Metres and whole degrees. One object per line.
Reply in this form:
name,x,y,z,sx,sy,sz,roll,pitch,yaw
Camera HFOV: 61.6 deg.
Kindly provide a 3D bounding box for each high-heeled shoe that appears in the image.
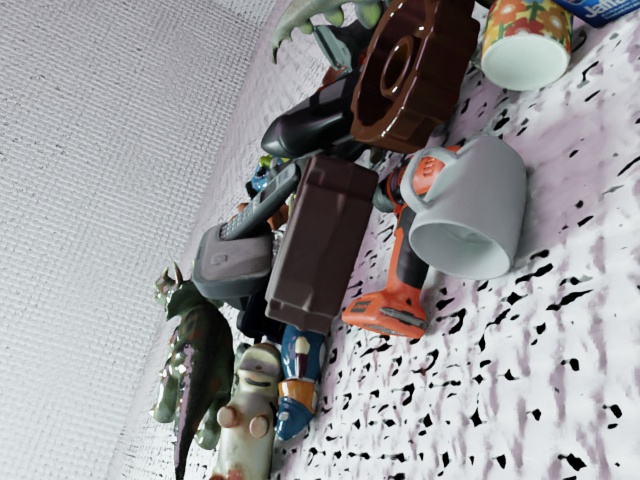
high-heeled shoe,0.033,-0.178,0.721,0.145,0.086,0.249,-11,20,46

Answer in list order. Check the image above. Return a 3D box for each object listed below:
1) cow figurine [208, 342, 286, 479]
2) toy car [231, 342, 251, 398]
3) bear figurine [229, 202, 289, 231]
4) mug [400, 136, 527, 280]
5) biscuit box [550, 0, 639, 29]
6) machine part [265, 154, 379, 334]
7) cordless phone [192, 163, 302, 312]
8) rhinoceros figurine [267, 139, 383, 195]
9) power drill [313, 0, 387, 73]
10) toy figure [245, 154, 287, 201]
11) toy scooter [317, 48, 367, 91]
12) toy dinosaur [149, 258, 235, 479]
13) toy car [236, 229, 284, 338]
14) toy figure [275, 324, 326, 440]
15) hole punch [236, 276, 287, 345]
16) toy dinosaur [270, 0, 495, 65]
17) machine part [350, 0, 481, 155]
cow figurine,-0.085,0.232,0.710,0.127,0.086,0.194,-1,-79,-81
toy car,-0.119,0.228,0.863,0.073,0.056,0.202,-66,19,6
bear figurine,-0.094,-0.034,1.042,0.196,0.132,0.120,-45,-46,-56
mug,0.119,-0.037,0.445,0.107,0.109,0.081,-62,10,-28
biscuit box,0.245,-0.212,0.348,0.203,0.063,0.059,-3,67,70
machine part,-0.001,-0.002,0.663,0.201,0.087,0.201,-92,18,-81
cordless phone,-0.081,-0.010,0.711,0.184,0.088,0.147,-45,24,22
rhinoceros figurine,0.004,-0.124,0.793,0.190,0.073,0.112,-33,42,18
power drill,0.095,-0.327,0.774,0.207,0.085,0.232,-29,28,-3
toy figure,-0.050,-0.133,0.923,0.180,0.089,0.082,-35,-5,8
toy scooter,0.046,-0.269,0.943,0.183,0.075,0.135,-61,20,5
toy dinosaur,-0.182,0.170,0.815,0.405,0.131,0.192,-127,47,-61
toy car,-0.085,0.068,0.903,0.202,0.053,0.089,-70,-21,-2
toy figure,-0.025,0.170,0.670,0.058,0.064,0.154,-11,56,23
hole punch,-0.055,0.102,0.809,0.115,0.092,0.142,58,-132,-72
toy dinosaur,0.107,-0.311,0.566,0.472,0.198,0.105,-9,54,31
machine part,0.092,-0.171,0.549,0.179,0.056,0.179,-163,90,-72
